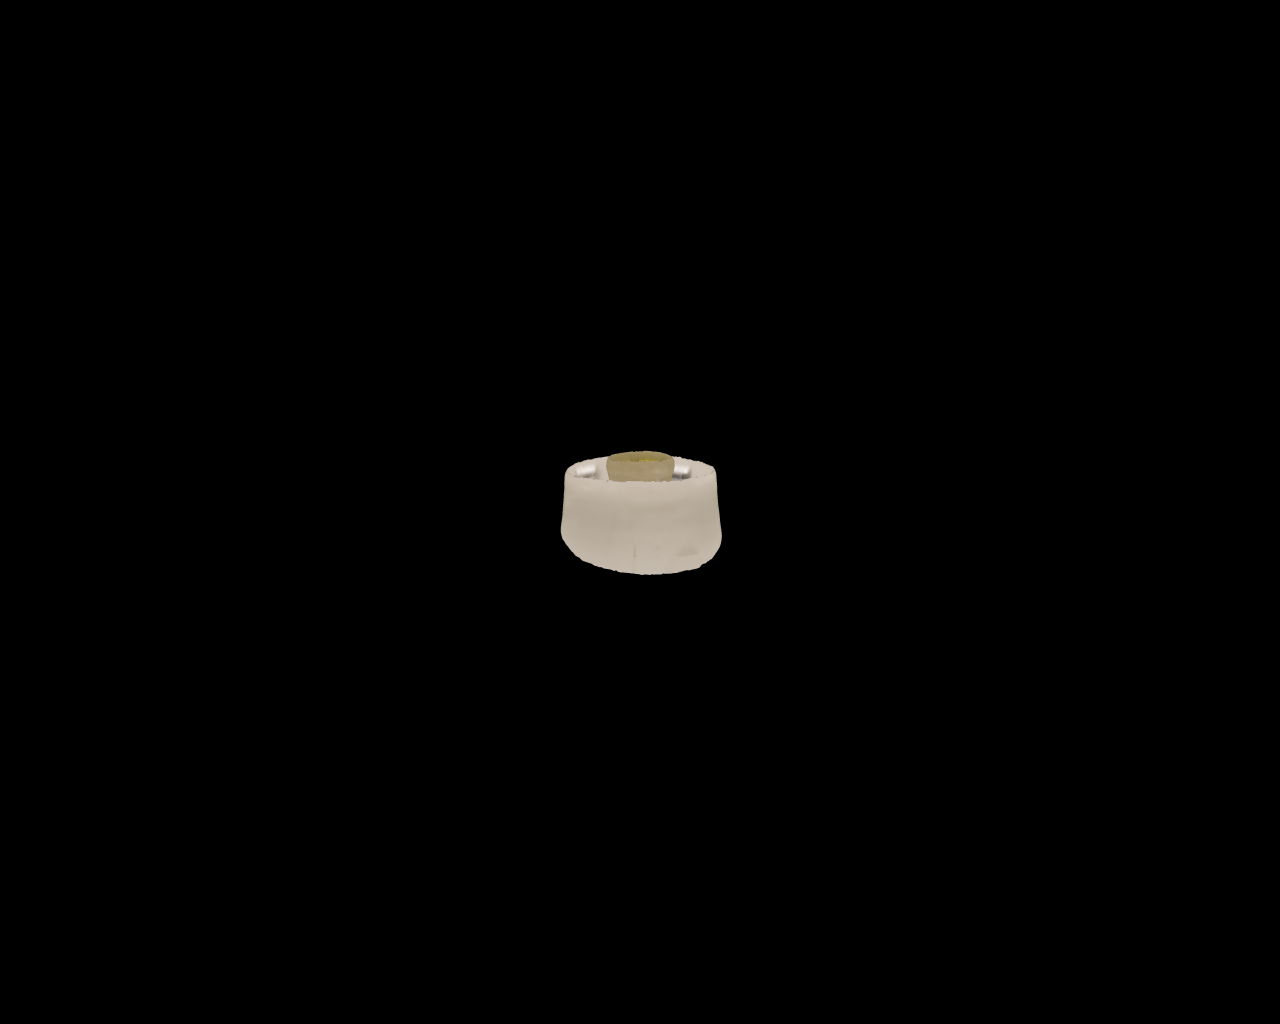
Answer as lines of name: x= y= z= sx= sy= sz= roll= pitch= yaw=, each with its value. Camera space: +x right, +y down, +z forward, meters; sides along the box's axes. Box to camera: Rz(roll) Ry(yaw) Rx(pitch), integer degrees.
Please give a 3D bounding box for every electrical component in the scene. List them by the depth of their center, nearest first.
electrical component: x=0.001 y=-0.003 z=0.650 sx=0.099 sy=0.064 sz=0.099 roll=0 pitch=13 yaw=0
